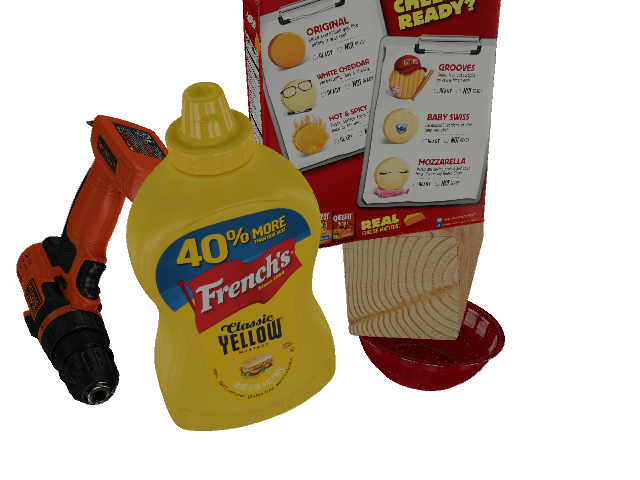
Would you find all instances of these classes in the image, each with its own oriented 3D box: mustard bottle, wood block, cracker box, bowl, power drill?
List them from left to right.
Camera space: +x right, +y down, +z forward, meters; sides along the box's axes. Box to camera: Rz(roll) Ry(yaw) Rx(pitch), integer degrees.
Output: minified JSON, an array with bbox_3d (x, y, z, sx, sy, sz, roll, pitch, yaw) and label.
[{"bbox_3d":[-0.173,0.011,0.839,0.057,0.188,0.185,15,25,-40],"label":"power drill"},{"bbox_3d":[-0.046,0.008,0.536,0.096,0.192,0.058,-15,38,-13],"label":"mustard bottle"},{"bbox_3d":[0.033,-0.106,0.734,0.164,0.214,0.072,-9,32,-12],"label":"cracker box"},{"bbox_3d":[0.086,-0.002,0.920,0.091,0.090,0.206,1,23,14],"label":"wood block"},{"bbox_3d":[0.107,0.109,1.112,0.162,0.055,0.162,6,25,-3],"label":"bowl"}]
